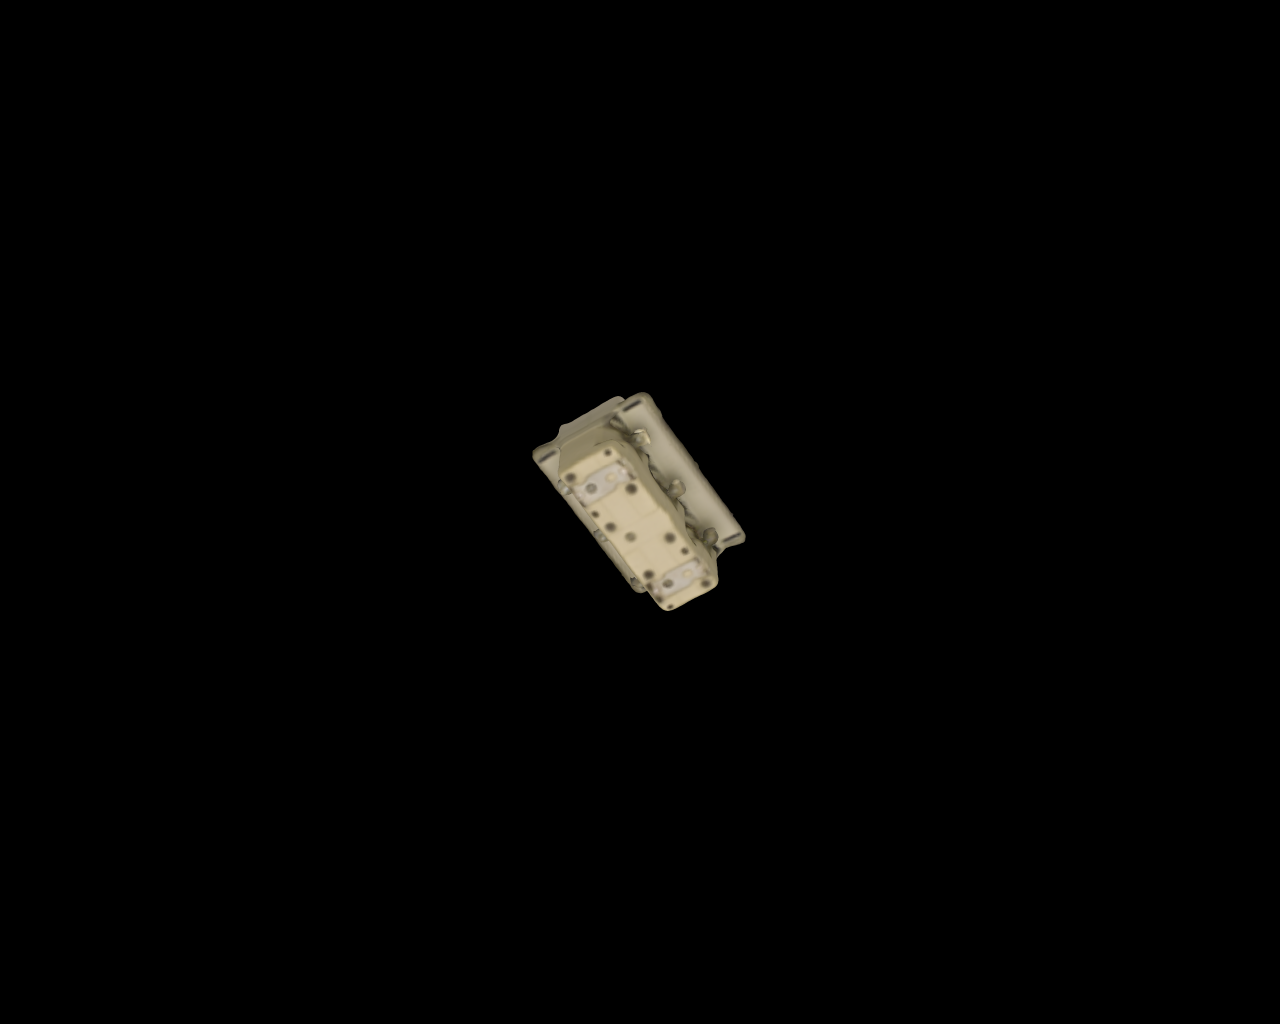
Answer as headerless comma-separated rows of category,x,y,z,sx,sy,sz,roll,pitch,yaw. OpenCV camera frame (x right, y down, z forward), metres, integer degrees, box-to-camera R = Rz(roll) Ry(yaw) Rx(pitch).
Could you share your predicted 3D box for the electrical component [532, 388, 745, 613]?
electrical component,0.001,-0.003,0.650,0.078,0.121,0.063,-28,28,16
